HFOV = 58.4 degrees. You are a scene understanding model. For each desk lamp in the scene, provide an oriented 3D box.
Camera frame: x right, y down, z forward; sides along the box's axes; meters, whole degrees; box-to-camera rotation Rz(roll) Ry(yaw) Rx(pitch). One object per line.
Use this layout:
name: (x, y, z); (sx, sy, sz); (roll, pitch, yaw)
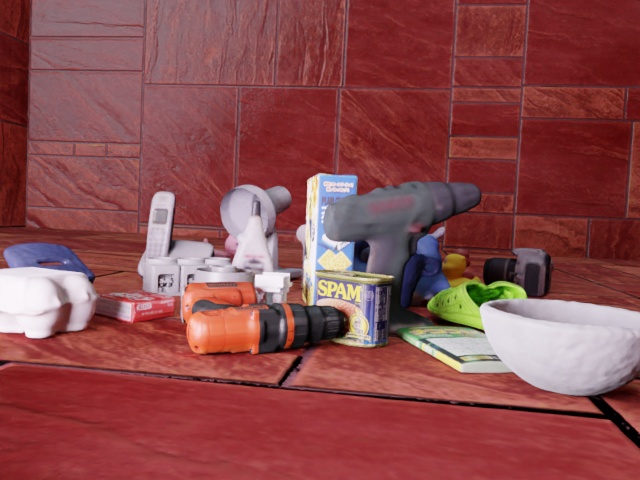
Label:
desk lamp: (-0.124, -0.016, 1.271); (0.117, 0.213, 0.204); (4, 3, 26)

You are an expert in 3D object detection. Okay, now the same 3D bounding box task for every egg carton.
egg carton: (-0.351, 0.072, 0.691); (0.150, 0.069, 0.107); (4, 3, 25)

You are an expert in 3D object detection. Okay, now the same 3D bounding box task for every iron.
iron: (0.112, 0.041, 1.061); (0.258, 0.141, 0.119); (3, 3, 8)

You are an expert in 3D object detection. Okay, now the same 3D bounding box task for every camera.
camera: (0.444, 0.066, 1.285); (0.136, 0.101, 0.144); (4, 3, 29)

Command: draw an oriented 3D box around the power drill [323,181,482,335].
power drill: (0.115, 0.020, 0.791); (0.230, 0.208, 0.075); (2, 3, -18)

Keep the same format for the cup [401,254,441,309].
cup: (0.144, 0.070, 0.967); (0.117, 0.095, 0.092); (4, 3, 18)

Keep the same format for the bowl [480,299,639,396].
bowl: (0.236, 0.104, 0.548); (0.167, 0.075, 0.167); (3, 3, 0)

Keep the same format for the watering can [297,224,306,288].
watering can: (0.009, 0.004, 1.174); (0.172, 0.194, 0.101); (5, 3, 34)

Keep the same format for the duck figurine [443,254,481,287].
duck figurine: (0.277, 0.072, 1.162); (0.104, 0.086, 0.078); (5, 4, 39)

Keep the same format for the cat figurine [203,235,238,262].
cat figurine: (-0.212, 0.024, 1.336); (0.128, 0.118, 0.067); (3, 3, -3)

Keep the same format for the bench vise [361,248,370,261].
bench vise: (0.159, -0.006, 1.257); (0.207, 0.220, 0.121); (3, 3, 5)

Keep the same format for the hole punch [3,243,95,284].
hole punch: (-0.397, 0.052, 0.847); (0.100, 0.091, 0.109); (5, 3, 36)

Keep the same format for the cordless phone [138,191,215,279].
cordless phone: (-0.286, -0.004, 1.155); (0.147, 0.185, 0.094); (3, 3, 11)

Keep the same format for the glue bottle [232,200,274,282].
glue bottle: (-0.115, 0.017, 0.995); (0.078, 0.173, 0.037); (2, 3, -17)

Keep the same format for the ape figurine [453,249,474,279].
ape figurine: (0.311, 0.065, 1.270); (0.076, 0.092, 0.078); (4, 3, 17)
